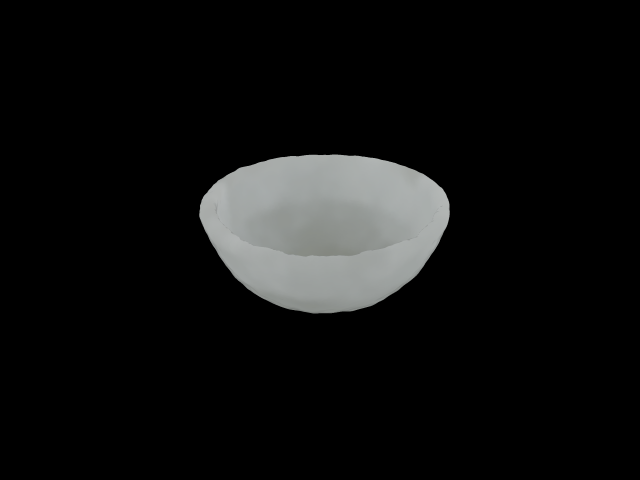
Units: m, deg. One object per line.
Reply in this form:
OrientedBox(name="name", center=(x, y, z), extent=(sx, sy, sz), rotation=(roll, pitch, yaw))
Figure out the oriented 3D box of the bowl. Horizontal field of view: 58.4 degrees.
OrientedBox(name="bowl", center=(0.004, 0.001, 0.400), extent=(0.167, 0.075, 0.167), rotation=(0, 29, 0))
